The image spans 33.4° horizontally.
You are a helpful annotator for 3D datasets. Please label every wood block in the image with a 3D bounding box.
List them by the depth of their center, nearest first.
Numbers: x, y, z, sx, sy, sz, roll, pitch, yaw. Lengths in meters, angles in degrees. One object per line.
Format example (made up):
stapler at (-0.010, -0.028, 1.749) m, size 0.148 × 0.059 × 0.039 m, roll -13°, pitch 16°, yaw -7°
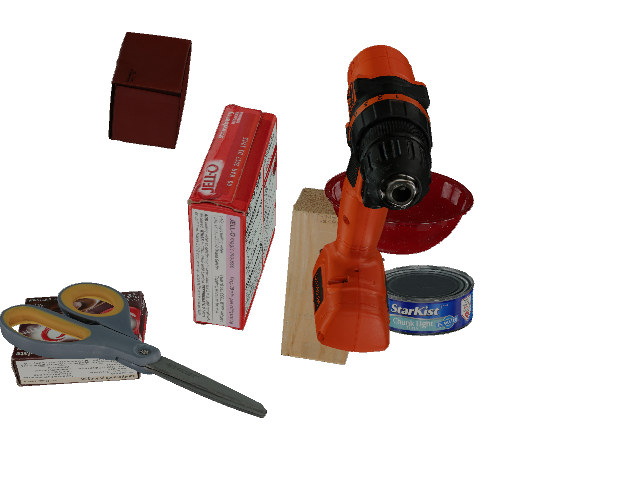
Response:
wood block at (0.005, 0.046, 1.400) m, size 0.090 × 0.206 × 0.090 m, roll 8°, pitch 23°, yaw 6°

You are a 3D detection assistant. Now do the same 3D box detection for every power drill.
power drill at (0.036, -0.019, 0.723) m, size 0.057 × 0.188 × 0.184 m, roll 8°, pitch 32°, yaw -5°

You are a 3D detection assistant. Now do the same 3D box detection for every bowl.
bowl at (0.083, -0.028, 1.165) m, size 0.162 × 0.055 × 0.162 m, roll 3°, pitch 25°, yaw -2°

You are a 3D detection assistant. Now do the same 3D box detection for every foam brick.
foam brick at (-0.130, -0.116, 0.815) m, size 0.053 × 0.051 × 0.078 m, roll 8°, pitch 40°, yaw -5°

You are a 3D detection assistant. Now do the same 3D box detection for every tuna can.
tuna can at (0.087, 0.050, 0.903) m, size 0.086 × 0.034 × 0.086 m, roll -2°, pitch 17°, yaw 0°

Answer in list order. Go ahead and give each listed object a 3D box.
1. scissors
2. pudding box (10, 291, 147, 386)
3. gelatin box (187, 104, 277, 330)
scissors at (-0.116, 0.068, 0.716) m, size 0.202 × 0.016 × 0.096 m, roll 12°, pitch 28°, yaw 13°
pudding box at (-0.218, 0.089, 0.977) m, size 0.113 × 0.039 × 0.090 m, roll -5°, pitch 33°, yaw -2°
gelatin box at (-0.044, -0.011, 0.537) m, size 0.030 × 0.073 × 0.089 m, roll 9°, pitch -44°, yaw 6°
